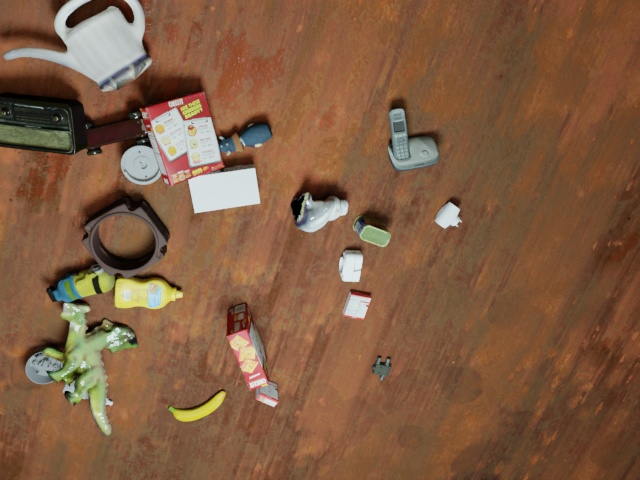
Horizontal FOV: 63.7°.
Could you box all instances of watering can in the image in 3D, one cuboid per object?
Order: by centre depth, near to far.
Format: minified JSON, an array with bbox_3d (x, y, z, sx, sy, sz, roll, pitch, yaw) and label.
[{"bbox_3d":[-0.574,-0.469,1.277,0.347,0.106,0.221,-31,114,2],"label":"watering can"}]

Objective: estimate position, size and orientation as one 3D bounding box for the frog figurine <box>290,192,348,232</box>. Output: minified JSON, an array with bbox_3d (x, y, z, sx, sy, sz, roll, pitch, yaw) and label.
[{"bbox_3d":[0.005,-0.077,1.534,0.159,0.125,0.134,13,142,-24],"label":"frog figurine"}]

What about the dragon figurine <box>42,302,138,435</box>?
[{"bbox_3d":[-0.663,0.361,1.548,0.245,0.122,0.406,-37,108,-19],"label":"dragon figurine"}]
